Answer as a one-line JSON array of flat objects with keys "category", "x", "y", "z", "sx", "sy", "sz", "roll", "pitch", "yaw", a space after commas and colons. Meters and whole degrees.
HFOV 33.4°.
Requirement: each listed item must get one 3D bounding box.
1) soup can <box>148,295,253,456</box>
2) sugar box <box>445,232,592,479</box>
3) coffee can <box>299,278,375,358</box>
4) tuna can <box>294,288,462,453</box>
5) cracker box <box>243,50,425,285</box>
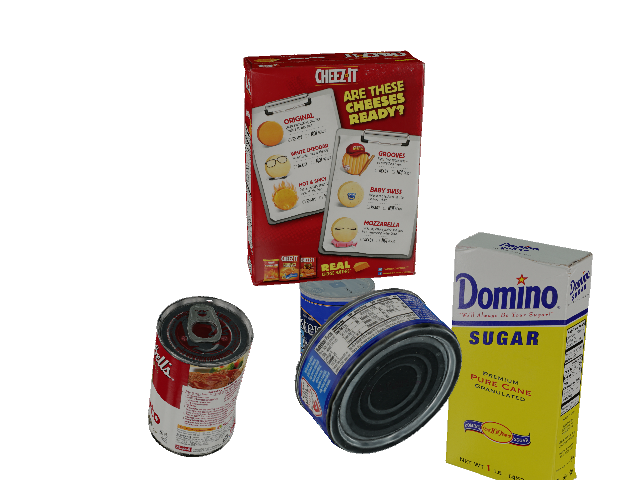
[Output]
[{"category": "soup can", "x": -0.089, "y": 0.100, "z": 0.778, "sx": 0.068, "sy": 0.102, "sz": 0.068, "roll": 8, "pitch": 39, "yaw": -6}, {"category": "sugar box", "x": 0.142, "y": 0.089, "z": 0.777, "sx": 0.093, "sy": 0.176, "sz": 0.048, "roll": 11, "pitch": 21, "yaw": 37}, {"category": "coffee can", "x": 0.023, "y": 0.124, "z": 1.461, "sx": 0.103, "sy": 0.140, "sz": 0.103, "roll": 0, "pitch": 18, "yaw": 0}, {"category": "tuna can", "x": 0.031, "y": 0.069, "z": 0.558, "sx": 0.085, "sy": 0.086, "sz": 0.034, "roll": 0, "pitch": 32, "yaw": -37}, {"category": "cracker box", "x": 0.010, "y": -0.070, "z": 1.026, "sx": 0.164, "sy": 0.214, "sz": 0.072, "roll": -4, "pitch": 21, "yaw": -10}]
